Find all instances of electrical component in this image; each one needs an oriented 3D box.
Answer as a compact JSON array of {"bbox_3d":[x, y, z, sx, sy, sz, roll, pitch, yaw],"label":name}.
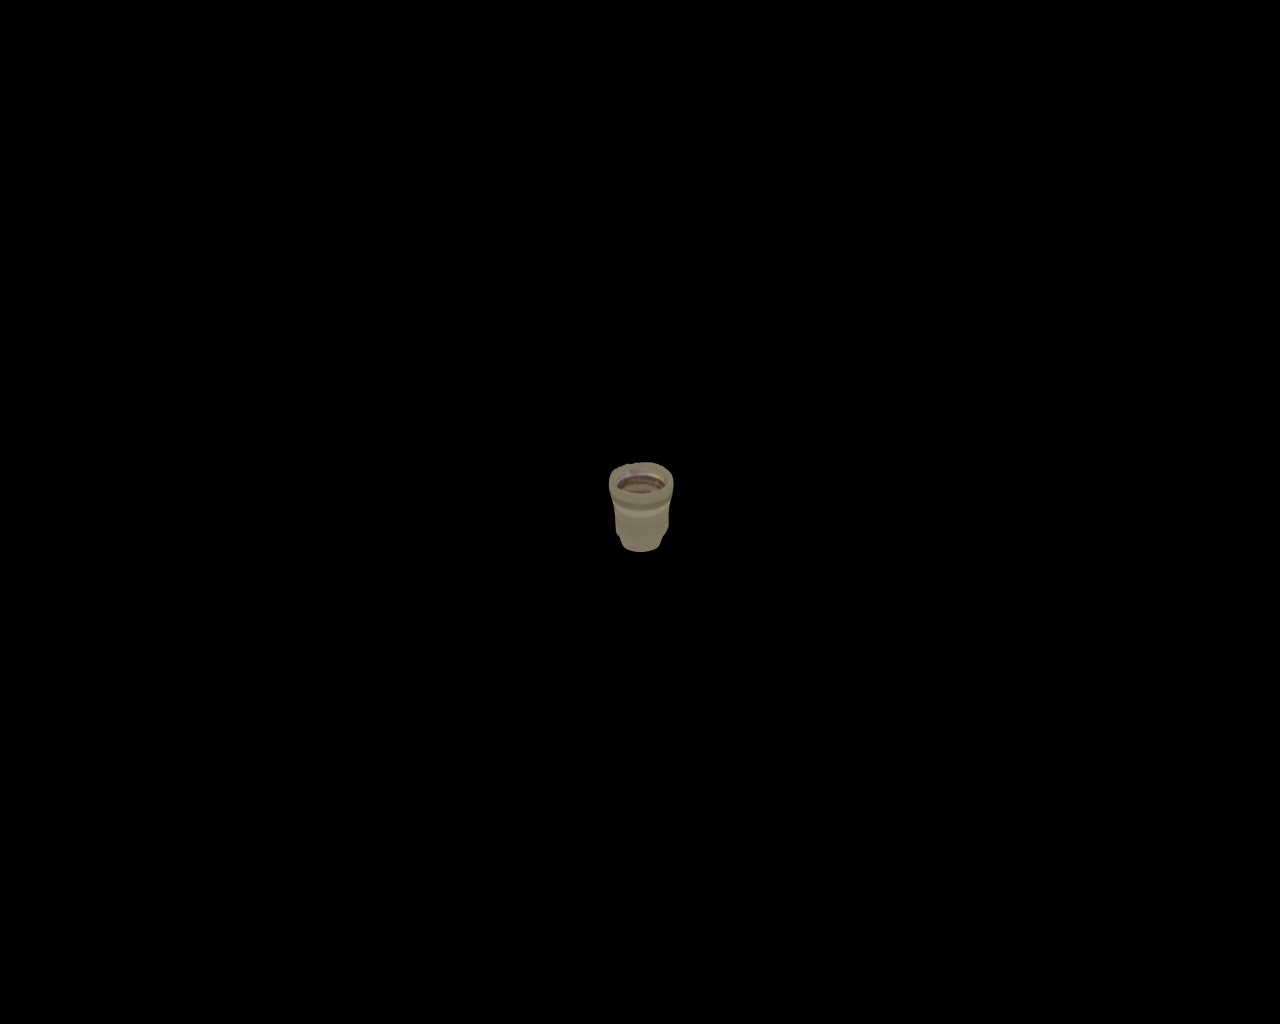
[{"bbox_3d":[0.001,-0.003,0.650,0.040,0.046,0.040,0,33,0],"label":"electrical component"}]
